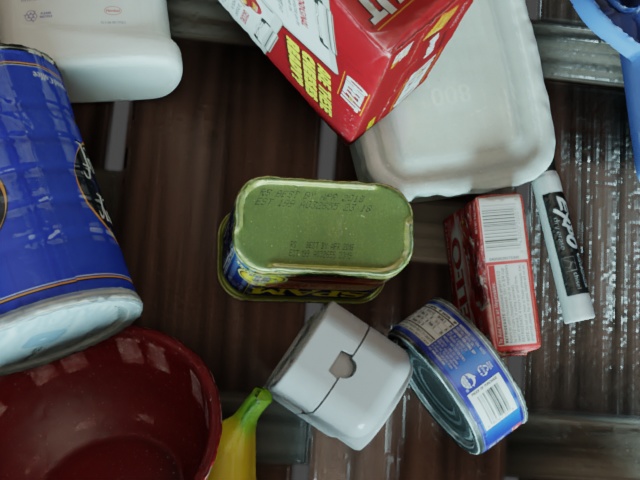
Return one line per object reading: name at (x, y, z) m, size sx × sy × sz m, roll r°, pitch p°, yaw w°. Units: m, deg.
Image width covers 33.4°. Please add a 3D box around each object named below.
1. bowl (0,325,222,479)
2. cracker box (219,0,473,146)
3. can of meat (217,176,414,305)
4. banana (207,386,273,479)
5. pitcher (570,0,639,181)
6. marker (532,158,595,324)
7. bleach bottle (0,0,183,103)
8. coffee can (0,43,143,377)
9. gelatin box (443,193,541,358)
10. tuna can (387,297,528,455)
bowl at (-0.121, 0.121, 0.550) m, size 0.162 × 0.055 × 0.162 m, roll -10°, pitch 43°, yaw 9°
cracker box at (-0.024, -0.162, 0.519) m, size 0.072 × 0.164 × 0.214 m, roll -41°, pitch 87°, yaw -8°
can of meat at (-0.004, 0.001, 0.597) m, size 0.102 × 0.084 × 0.057 m, roll 2°, pitch 78°, yaw -9°
banana at (-0.028, 0.180, 0.574) m, size 0.037 × 0.070 × 0.198 m, roll -22°, pitch 94°, yaw -49°
pitcher at (0.226, -0.153, 0.637) m, size 0.149 × 0.144 × 0.243 m, roll -6°, pitch 83°, yaw 25°
marker at (0.144, -0.010, 0.653) m, size 0.020 × 0.020 × 0.121 m, roll -11°, pitch 82°, yaw -10°
bleach bottle at (-0.143, -0.209, 0.626) m, size 0.102 × 0.068 × 0.251 m, roll -4°, pitch 78°, yaw -13°
coffee can at (-0.161, -0.013, 0.540) m, size 0.102 × 0.103 × 0.140 m, roll -19°, pitch 76°, yaw -11°
gelatin box at (0.097, 0.024, 0.612) m, size 0.030 × 0.073 × 0.089 m, roll -4°, pitch 82°, yaw -8°
tuna can at (0.075, 0.076, 0.594) m, size 0.033 × 0.086 × 0.086 m, roll -35°, pitch 87°, yaw -12°
